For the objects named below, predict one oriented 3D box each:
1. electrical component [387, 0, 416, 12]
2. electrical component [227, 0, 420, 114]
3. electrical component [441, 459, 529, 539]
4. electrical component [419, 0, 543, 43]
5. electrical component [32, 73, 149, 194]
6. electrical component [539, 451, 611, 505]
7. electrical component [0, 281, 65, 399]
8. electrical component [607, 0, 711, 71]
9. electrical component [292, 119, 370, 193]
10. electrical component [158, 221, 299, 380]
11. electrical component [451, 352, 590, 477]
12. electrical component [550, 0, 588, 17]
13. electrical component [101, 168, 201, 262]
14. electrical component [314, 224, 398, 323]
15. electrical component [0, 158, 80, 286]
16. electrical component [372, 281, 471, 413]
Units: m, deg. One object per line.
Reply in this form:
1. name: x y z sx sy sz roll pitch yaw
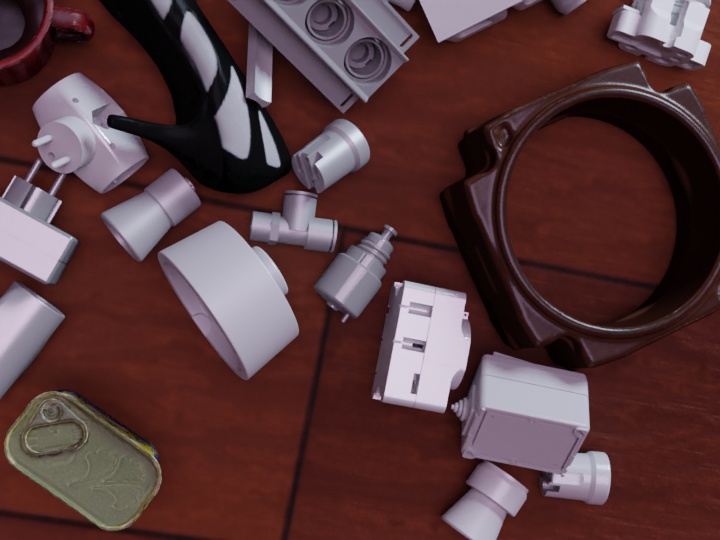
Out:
1. electrical component: 0.014 -0.218 0.811 0.062 0.043 0.043 28 83 -9
2. electrical component: -0.028 -0.184 0.771 0.079 0.063 0.121 -44 120 8
3. electrical component: 0.095 0.177 0.808 0.045 0.045 0.055 37 81 -6
4. electrical component: 0.072 -0.275 0.793 0.105 0.060 0.186 -24 92 18
5. electrical component: -0.199 -0.091 0.755 0.043 0.079 0.077 -36 95 30
6. electrical component: 0.164 0.158 0.825 0.046 0.040 0.040 6 87 -3
7. electrical component: -0.263 0.040 0.753 0.079 0.043 0.077 38 82 -6
8. electrical component: 0.240 -0.198 0.842 0.078 0.058 0.057 19 87 -9
9. electrical component: -0.022 -0.083 0.795 0.046 0.040 0.040 -39 95 -28
10. electrical component: -0.086 0.016 0.755 0.060 0.108 0.108 -35 94 -15
11. electrical component: 0.115 0.103 0.797 0.096 0.061 0.061 12 45 -2
12. electrical component: 0.160 -0.232 0.836 0.045 0.045 0.055 -36 94 -9
13. electrical component: -0.148 -0.043 0.778 0.065 0.044 0.044 -40 95 -14
14. electrical component: 0.000 0.000 0.801 0.040 0.040 0.078 38 82 -6
15. electrical component: -0.236 -0.041 0.759 0.083 0.047 0.075 29 84 -7
16. electrical component: 0.048 0.058 0.802 0.056 0.050 0.089 11 86 -9
